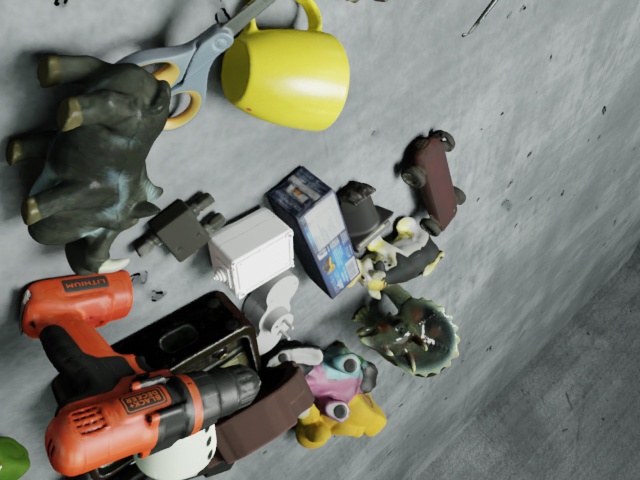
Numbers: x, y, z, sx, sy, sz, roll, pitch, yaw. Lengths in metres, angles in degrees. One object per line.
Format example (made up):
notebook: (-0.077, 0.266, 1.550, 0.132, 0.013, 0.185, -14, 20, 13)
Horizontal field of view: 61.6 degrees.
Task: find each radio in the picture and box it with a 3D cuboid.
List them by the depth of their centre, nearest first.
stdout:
radio: (-0.182, 0.165, 0.634, 0.229, 0.073, 0.131, -29, 142, -30)

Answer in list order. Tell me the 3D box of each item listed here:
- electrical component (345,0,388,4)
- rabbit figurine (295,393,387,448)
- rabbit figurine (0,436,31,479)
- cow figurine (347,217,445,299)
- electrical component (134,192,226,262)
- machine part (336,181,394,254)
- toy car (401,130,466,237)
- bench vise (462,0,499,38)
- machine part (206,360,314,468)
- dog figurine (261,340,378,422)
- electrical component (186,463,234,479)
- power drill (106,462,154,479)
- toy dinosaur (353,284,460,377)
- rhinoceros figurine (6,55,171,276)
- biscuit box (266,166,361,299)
electrical component: (0.039, -0.266, 0.487, 0.102, 0.045, 0.078, 38, 64, -61)
rabbit figurine: (0.022, 0.351, 1.042, 0.173, 0.122, 0.162, -36, 158, 14)
rabbit figurine: (-0.344, 0.301, 0.547, 0.159, 0.121, 0.170, -33, 159, -18)
cow figurine: (0.112, 0.040, 0.840, 0.167, 0.098, 0.068, -32, 150, -26)
electrical component: (-0.142, -0.007, 0.552, 0.094, 0.021, 0.063, -40, 147, -15)
machine part: (0.061, -0.035, 0.758, 0.084, 0.039, 0.138, -38, 149, -3)
toy car: (0.176, -0.083, 0.831, 0.089, 0.053, 0.202, -53, 146, -14)
bench vise: (0.160, -0.276, 0.457, 0.223, 0.241, 0.129, 31, 102, -42)
machine part: (-0.090, 0.223, 0.700, 0.179, 0.056, 0.179, -28, -179, 1)
dog figurine: (0.002, 0.219, 0.888, 0.219, 0.192, 0.108, 49, 48, -84)
electrical component: (-0.157, 0.304, 0.824, 0.134, 0.058, 0.115, 9, 119, -53)
power drill: (-0.231, 0.357, 0.700, 0.232, 0.086, 0.207, -31, 146, 10)
toy dinosaur: (0.173, 0.191, 0.982, 0.131, 0.192, 0.404, -45, 146, -4)
rhinoceros figurine: (-0.173, -0.050, 0.415, 0.112, 0.073, 0.190, -6, 137, -44)
biscuit box: (-0.001, -0.002, 0.690, 0.059, 0.063, 0.202, -42, 148, -13)
